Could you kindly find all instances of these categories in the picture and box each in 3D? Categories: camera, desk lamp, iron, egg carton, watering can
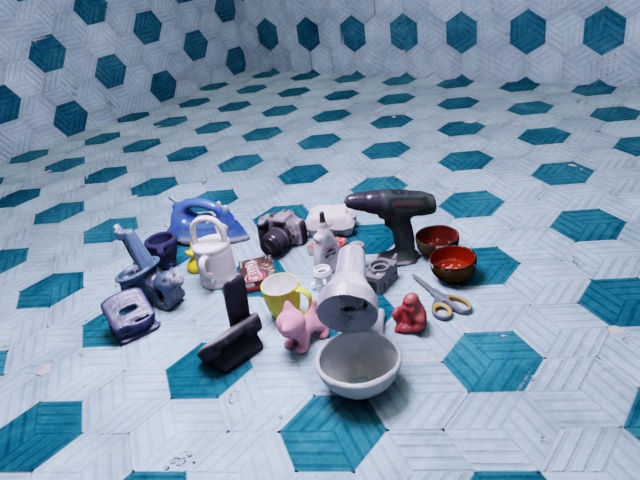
[{"bbox_3d":[-0.126,-0.021,1.624,0.142,0.101,0.137,8,33,27],"label":"camera"},{"bbox_3d":[0.067,0.132,1.174,0.117,0.214,0.203,-3,29,10],"label":"desk lamp"},{"bbox_3d":[-0.341,-0.068,1.726,0.257,0.142,0.119,2,30,19],"label":"iron"},{"bbox_3d":[0.032,-0.055,1.675,0.150,0.069,0.107,-2,29,12],"label":"egg carton"},{"bbox_3d":[-0.282,0.020,1.495,0.101,0.194,0.172,-13,29,-7],"label":"watering can"}]

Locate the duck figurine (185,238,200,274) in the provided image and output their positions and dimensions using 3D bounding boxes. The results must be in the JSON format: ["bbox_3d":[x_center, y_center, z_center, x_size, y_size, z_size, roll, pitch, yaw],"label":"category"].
[{"bbox_3d":[-0.328,0.034,1.595,0.105,0.086,0.077,-26,33,-29],"label":"duck figurine"}]

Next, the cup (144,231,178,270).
[{"bbox_3d":[-0.436,0.041,1.603,0.092,0.095,0.117,-14,29,-9],"label":"cup"}]

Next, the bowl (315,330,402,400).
[{"bbox_3d":[0.076,0.251,1.100,0.167,0.075,0.167,-7,29,4],"label":"bowl"}]

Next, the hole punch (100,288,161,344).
[{"bbox_3d":[-0.451,0.177,1.364,0.109,0.091,0.100,-26,33,-28],"label":"hole punch"}]

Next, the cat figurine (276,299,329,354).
[{"bbox_3d":[-0.045,0.176,1.225,0.067,0.118,0.128,17,38,39],"label":"cat figurine"}]

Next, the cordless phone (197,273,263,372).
[{"bbox_3d":[-0.200,0.169,1.210,0.093,0.185,0.148,17,38,39],"label":"cordless phone"}]

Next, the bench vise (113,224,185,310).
[{"bbox_3d":[-0.429,0.059,1.439,0.207,0.220,0.121,-2,29,12],"label":"bench vise"}]

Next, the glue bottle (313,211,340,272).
[{"bbox_3d":[0.013,0.005,1.461,0.078,0.173,0.037,-29,34,-32],"label":"glue bottle"}]

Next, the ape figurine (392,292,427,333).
[{"bbox_3d":[0.195,0.153,1.227,0.076,0.092,0.077,-23,31,-24],"label":"ape figurine"}]

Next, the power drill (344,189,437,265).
[{"bbox_3d":[0.183,-0.037,1.454,0.229,0.209,0.075,-11,29,-4],"label":"power drill"}]
